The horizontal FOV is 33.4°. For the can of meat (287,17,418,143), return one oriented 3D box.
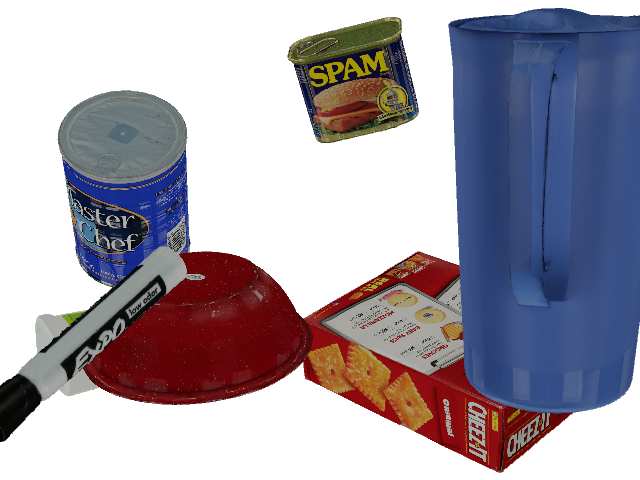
[{"bbox_3d":[0.031,-0.140,0.944,0.102,0.084,0.057,-12,28,10],"label":"can of meat"}]

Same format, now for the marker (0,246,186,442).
[{"bbox_3d":[-0.102,0.043,0.459,0.020,0.020,0.121,0,33,42],"label":"marker"}]

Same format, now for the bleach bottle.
[{"bbox_3d":[-0.186,0.102,1.212,0.250,0.068,0.103,-13,32,-30],"label":"bleach bottle"}]

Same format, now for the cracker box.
[{"bbox_3d":[0.114,0.095,0.912,0.214,0.072,0.163,21,36,40],"label":"cracker box"}]

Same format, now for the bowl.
[{"bbox_3d":[-0.086,0.050,0.738,0.162,0.055,0.162,-2,22,1],"label":"bowl"}]

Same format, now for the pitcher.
[{"bbox_3d":[0.142,-0.018,0.659,0.149,0.243,0.145,-9,17,-24],"label":"pitcher"}]

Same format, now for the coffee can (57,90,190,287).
[{"bbox_3d":[-0.163,-0.041,0.907,0.102,0.103,0.140,0,-41,-5],"label":"coffee can"}]
